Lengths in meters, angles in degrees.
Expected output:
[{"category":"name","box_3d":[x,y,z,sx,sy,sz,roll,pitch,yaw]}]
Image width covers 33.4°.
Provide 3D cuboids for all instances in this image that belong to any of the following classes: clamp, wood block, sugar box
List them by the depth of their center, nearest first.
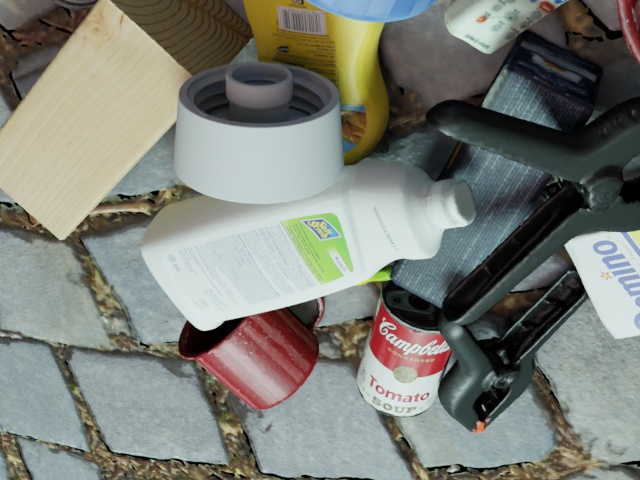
[{"category":"clamp","box_3d":[0.160,-0.028,0.654,0.209,0.036,0.164,-11,131,-12]},{"category":"sugar box","box_3d":[0.260,0.006,0.700,0.177,0.048,0.093,-18,115,32]},{"category":"wood block","box_3d":[-0.154,-0.102,0.780,0.091,0.090,0.206,43,130,-10]},{"category":"clamp","box_3d":[0.122,0.091,0.796,0.120,0.039,0.172,-4,135,-22]}]

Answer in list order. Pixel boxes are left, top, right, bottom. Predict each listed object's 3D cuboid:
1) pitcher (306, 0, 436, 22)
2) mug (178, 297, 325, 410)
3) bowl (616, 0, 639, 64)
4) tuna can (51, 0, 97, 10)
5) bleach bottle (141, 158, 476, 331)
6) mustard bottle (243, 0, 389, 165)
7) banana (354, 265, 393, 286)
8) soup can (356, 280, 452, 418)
[{"category":"pitcher","box_3d":[0.041,-0.235,0.512,0.145,0.149,0.243,11,140,-10]},{"category":"mug","box_3d":[-0.046,0.076,0.871,0.117,0.093,0.081,-44,114,1]},{"category":"bowl","box_3d":[0.248,-0.147,0.584,0.162,0.055,0.162,12,129,16]},{"category":"tuna can","box_3d":[-0.170,-0.207,0.745,0.086,0.033,0.086,12,128,16]},{"category":"bleach bottle","box_3d":[-0.005,0.001,0.743,0.251,0.068,0.102,-11,127,36]},{"category":"mustard bottle","box_3d":[0.000,-0.104,0.728,0.096,0.058,0.192,11,128,18]},{"category":"banana","box_3d":[-0.032,-0.021,0.817,0.198,0.037,0.070,35,138,-2]},{"category":"soup can","box_3d":[0.070,0.081,0.828,0.068,0.068,0.102,21,131,9]}]
